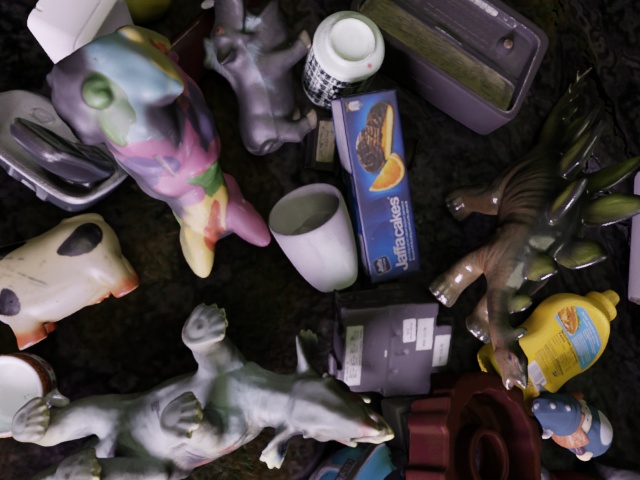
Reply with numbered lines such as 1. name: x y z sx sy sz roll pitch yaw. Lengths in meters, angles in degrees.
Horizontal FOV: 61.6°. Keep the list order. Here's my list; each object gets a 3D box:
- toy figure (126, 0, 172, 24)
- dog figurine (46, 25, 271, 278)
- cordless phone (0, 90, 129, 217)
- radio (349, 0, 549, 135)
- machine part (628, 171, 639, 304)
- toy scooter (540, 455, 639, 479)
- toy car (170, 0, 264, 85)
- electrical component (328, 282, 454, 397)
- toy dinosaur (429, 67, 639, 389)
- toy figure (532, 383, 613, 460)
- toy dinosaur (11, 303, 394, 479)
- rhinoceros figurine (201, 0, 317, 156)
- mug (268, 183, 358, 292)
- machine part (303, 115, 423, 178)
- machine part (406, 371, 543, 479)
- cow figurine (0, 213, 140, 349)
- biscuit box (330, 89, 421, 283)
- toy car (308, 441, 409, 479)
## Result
1. toy figure: -0.216 -0.325 0.585 0.082 0.089 0.180 -28 80 0
2. dog figurine: -0.135 -0.069 0.506 0.108 0.191 0.219 -30 99 1
3. cordless phone: -0.266 -0.092 0.493 0.146 0.184 0.089 38 82 -5
4. radio: 0.151 -0.242 0.649 0.229 0.073 0.131 32 79 -7
5. machine part: 0.435 -0.003 0.675 0.079 0.079 0.243 9 81 -10
6. toy scooter: 0.292 0.318 0.610 0.184 0.075 0.135 5 82 -7
7. toy car: -0.135 -0.212 0.597 0.089 0.053 0.202 46 75 -24
8. electrical component: 0.078 0.108 0.582 0.134 0.058 0.114 0 111 -11
9. toy dinosaur: 0.239 -0.046 0.581 0.105 0.198 0.471 39 45 -15
10. toy figure: 0.283 0.201 0.599 0.058 0.064 0.154 -39 133 16
11. toy dinosaur: -0.137 0.181 0.510 0.405 0.192 0.131 -23 52 12
12. rhinoceros figurine: -0.069 -0.187 0.573 0.112 0.073 0.190 -18 111 -15
13. mug: -0.001 -0.002 0.584 0.081 0.110 0.107 -21 126 4
14. machine part: 0.050 -0.108 0.633 0.139 0.039 0.084 3 75 -9
15. machine part: 0.158 0.219 0.543 0.179 0.056 0.179 13 69 -37
16. cow figurine: -0.292 0.036 0.524 0.195 0.085 0.127 -27 95 -10
17. biscuit box: 0.061 -0.058 0.585 0.063 0.059 0.202 -12 104 -7
18. toy car: 0.039 0.269 0.549 0.109 0.103 0.161 -48 127 -30
